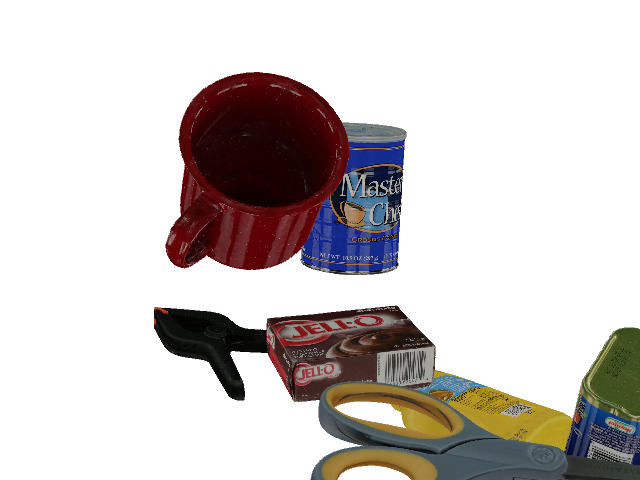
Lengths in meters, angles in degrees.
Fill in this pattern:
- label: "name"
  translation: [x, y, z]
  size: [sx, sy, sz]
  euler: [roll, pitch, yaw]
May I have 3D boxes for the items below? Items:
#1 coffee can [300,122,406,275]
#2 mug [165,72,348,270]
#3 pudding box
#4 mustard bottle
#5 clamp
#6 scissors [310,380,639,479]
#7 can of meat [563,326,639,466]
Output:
- label: "coffee can"
  translation: [0.033, -0.045, 1.092]
  size: [0.103, 0.140, 0.103]
  euler: [2, 13, -1]
- label: "mug"
  translation: [-0.044, -0.027, 0.605]
  size: [0.093, 0.117, 0.082]
  euler: [37, -29, 9]
- label: "pudding box"
  translation: [0.021, 0.085, 0.825]
  size: [0.113, 0.039, 0.090]
  euler: [-3, 18, -15]
- label: "mustard bottle"
  translation: [0.136, 0.166, 1.023]
  size: [0.192, 0.058, 0.096]
  euler: [17, 23, 41]
- label: "clamp"
  translation: [-0.123, 0.125, 1.261]
  size: [0.210, 0.036, 0.164]
  euler: [15, 23, 25]
- label: "scissors"
  translation: [0.084, 0.107, 0.463]
  size: [0.202, 0.016, 0.096]
  euler: [15, 32, 23]
- label: "can of meat"
  translation: [0.199, 0.116, 0.703]
  size: [0.057, 0.084, 0.101]
  euler: [20, 35, 23]
